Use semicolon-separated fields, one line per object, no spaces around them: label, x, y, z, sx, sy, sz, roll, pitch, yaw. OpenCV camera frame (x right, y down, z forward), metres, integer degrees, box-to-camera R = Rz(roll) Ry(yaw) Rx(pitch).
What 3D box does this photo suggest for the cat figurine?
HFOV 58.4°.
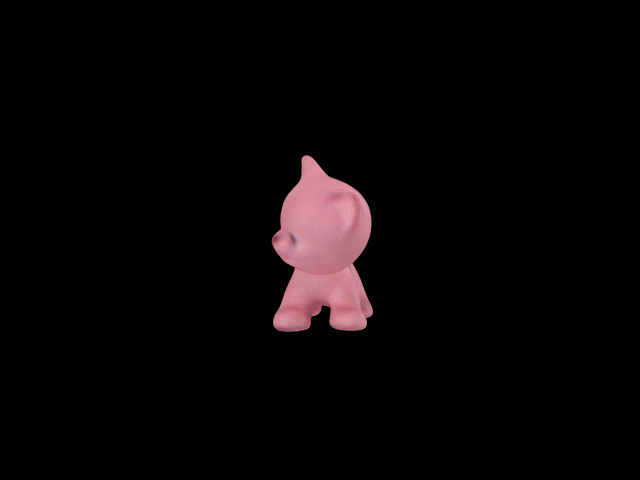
cat figurine;0.004;0.001;0.400;0.067;0.118;0.128;0;0;5
